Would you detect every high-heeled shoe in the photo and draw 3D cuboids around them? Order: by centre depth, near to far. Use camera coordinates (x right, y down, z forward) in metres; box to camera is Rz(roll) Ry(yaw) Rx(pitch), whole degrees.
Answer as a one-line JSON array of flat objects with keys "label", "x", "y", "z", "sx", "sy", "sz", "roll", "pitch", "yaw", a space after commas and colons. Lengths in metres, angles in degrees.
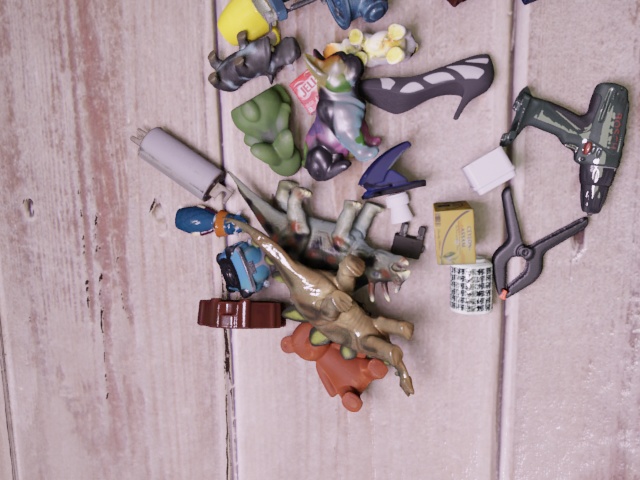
[{"label": "high-heeled shoe", "x": 0.191, "y": -0.306, "z": 1.000, "sx": 0.249, "sy": 0.086, "sz": 0.145, "roll": 21, "pitch": 78, "yaw": 18}]

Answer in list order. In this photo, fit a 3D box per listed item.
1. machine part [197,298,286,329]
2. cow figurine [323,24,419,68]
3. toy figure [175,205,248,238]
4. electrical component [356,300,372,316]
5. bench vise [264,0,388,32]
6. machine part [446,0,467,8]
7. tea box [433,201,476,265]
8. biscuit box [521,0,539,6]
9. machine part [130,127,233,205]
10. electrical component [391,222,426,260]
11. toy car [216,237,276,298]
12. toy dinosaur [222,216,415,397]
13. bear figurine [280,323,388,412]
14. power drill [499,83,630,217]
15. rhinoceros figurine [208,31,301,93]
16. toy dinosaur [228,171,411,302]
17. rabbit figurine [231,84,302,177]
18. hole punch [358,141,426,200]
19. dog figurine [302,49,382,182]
[{"label": "machine part", "x": -0.156, "y": 0.146, "z": 1.078, "sx": 0.179, "sy": 0.179, "sz": 0.056, "roll": 1, "pitch": 84, "yaw": 11}, {"label": "cow figurine", "x": 0.094, "y": -0.355, "z": 1.002, "sx": 0.168, "sy": 0.098, "sz": 0.068, "roll": 4, "pitch": 106, "yaw": 29}, {"label": "toy figure", "x": -0.224, "y": -0.038, "z": 1.123, "sx": 0.155, "sy": 0.058, "sz": 0.064, "roll": 7, "pitch": 106, "yaw": 5}, {"label": "electrical component", "x": 0.054, "y": 0.144, "z": 1.104, "sx": 0.102, "sy": 0.045, "sz": 0.078, "roll": 36, "pitch": 102, "yaw": 4}, {"label": "bench vise", "x": 0.003, "y": -0.459, "z": 0.954, "sx": 0.241, "sy": 0.129, "sz": 0.223, "roll": -26, "pitch": 84, "yaw": -4}, {"label": "machine part", "x": 0.278, "y": -0.489, "z": 0.879, "sx": 0.201, "sy": 0.201, "sz": 0.087, "roll": -41, "pitch": 92, "yaw": 14}, {"label": "tea box", "x": 0.242, "y": -0.016, "z": 0.978, "sx": 0.068, "sy": 0.169, "sz": 0.098, "roll": -3, "pitch": 100, "yaw": 12}, {"label": "biscuit box", "x": 0.443, "y": -0.476, "z": 0.921, "sx": 0.203, "sy": 0.063, "sz": 0.059, "roll": -19, "pitch": 94, "yaw": 13}, {"label": "machine part", "x": -0.284, "y": -0.156, "z": 1.105, "sx": 0.243, "sy": 0.079, "sz": 0.079, "roll": 34, "pitch": 103, "yaw": 5}, {"label": "electrical component", "x": 0.175, "y": 0.013, "z": 1.068, "sx": 0.063, "sy": 0.021, "sz": 0.094, "roll": 14, "pitch": 109, "yaw": 6}, {"label": "toy car", "x": -0.142, "y": 0.053, "z": 1.093, "sx": 0.103, "sy": 0.162, "sz": 0.109, "roll": -20, "pitch": 92, "yaw": -24}, {"label": "toy dinosaur", "x": 0.009, "y": 0.112, "z": 0.974, "sx": 0.471, "sy": 0.105, "sz": 0.198, "roll": 50, "pitch": 142, "yaw": -7}, {"label": "bear figurine", "x": 0.022, "y": 0.235, "z": 1.087, "sx": 0.196, "sy": 0.132, "sz": 0.120, "roll": 43, "pitch": 80, "yaw": -3}, {"label": "power drill", "x": 0.436, "y": -0.176, "z": 0.962, "sx": 0.207, "sy": 0.086, "sz": 0.231, "roll": 18, "pitch": 100, "yaw": 12}, {"label": "rhinoceros figurine", "x": -0.128, "y": -0.336, "z": 1.032, "sx": 0.190, "sy": 0.112, "sz": 0.073, "roll": -16, "pitch": 65, "yaw": 26}, {"label": "toy dinosaur", "x": -0.009, "y": -0.004, "z": 1.058, "sx": 0.405, "sy": 0.131, "sz": 0.192, "roll": 16, "pitch": 97, "yaw": 16}, {"label": "rabbit figurine", "x": -0.084, "y": -0.199, "z": 1.036, "sx": 0.121, "sy": 0.159, "sz": 0.170, "roll": -30, "pitch": 108, "yaw": 4}, {"label": "hole punch", "x": 0.126, "y": -0.126, "z": 1.007, "sx": 0.116, "sy": 0.142, "sz": 0.092, "roll": -17, "pitch": 97, "yaw": -1}, {"label": "dog figurine", "x": 0.016, "y": -0.238, "z": 0.995, "sx": 0.192, "sy": 0.108, "sz": 0.219, "roll": -23, "pitch": 106, "yaw": 26}]
